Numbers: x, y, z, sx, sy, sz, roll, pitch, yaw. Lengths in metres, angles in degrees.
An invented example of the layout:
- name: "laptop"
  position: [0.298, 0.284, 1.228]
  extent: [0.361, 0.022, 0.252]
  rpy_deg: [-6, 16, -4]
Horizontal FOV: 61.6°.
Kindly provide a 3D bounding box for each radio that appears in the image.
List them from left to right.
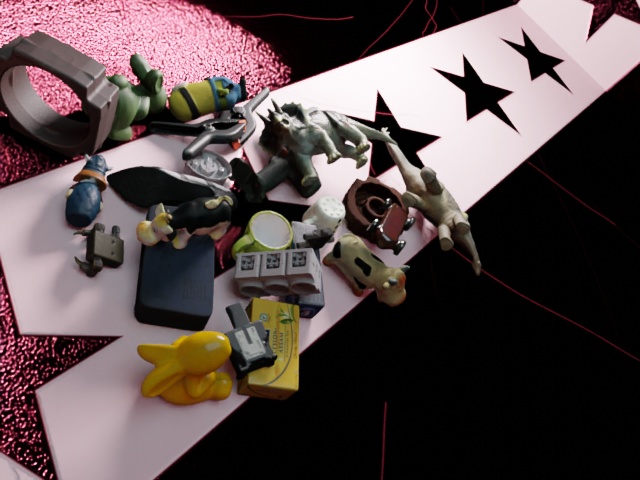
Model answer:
- name: "radio"
  position: [-0.268, 0.048, 1.002]
  extent: [0.131, 0.073, 0.230]
  rpy_deg: [9, 53, -23]

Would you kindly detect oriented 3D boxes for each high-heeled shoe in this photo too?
- name: "high-heeled shoe"
  position: [-0.295, -0.103, 1.105]
  extent: [0.249, 0.086, 0.145]
  rpy_deg: [18, 10, 6]

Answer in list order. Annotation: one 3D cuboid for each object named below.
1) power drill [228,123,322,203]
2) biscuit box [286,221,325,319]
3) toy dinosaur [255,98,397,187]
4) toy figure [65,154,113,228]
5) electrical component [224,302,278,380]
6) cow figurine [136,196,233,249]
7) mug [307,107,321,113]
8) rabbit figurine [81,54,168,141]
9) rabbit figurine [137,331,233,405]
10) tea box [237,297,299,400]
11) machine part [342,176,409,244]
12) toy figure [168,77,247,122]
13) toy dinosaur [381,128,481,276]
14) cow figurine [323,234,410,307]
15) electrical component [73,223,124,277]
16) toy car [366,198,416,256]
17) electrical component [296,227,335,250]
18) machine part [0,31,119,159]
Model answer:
- name: "power drill"
  position: [-0.116, -0.179, 1.246]
  extent: [0.232, 0.086, 0.207]
  rpy_deg: [52, 42, 7]
- name: "biscuit box"
  position: [-0.037, 0.062, 1.130]
  extent: [0.063, 0.059, 0.203]
  rpy_deg: [11, 54, -24]
- name: "toy dinosaur"
  position: [0.009, -0.247, 1.253]
  extent: [0.405, 0.131, 0.192]
  rpy_deg: [-21, 74, -48]
- name: "toy figure"
  position: [-0.438, -0.097, 1.011]
  extent: [0.058, 0.064, 0.154]
  rpy_deg: [-11, 53, 14]
- name: "electrical component"
  position: [-0.131, 0.170, 0.925]
  extent: [0.075, 0.047, 0.119]
  rpy_deg: [-20, 65, -28]
- name: "cow figurine"
  position: [-0.239, -0.035, 0.962]
  extent: [0.167, 0.098, 0.068]
  rpy_deg: [-16, 72, -37]
- name: "mug"
  position: [-0.033, -0.268, 1.354]
  extent: [0.107, 0.081, 0.109]
  rpy_deg: [-34, 92, -32]
- name: "rabbit figurine"
  position: [-0.395, -0.311, 1.141]
  extent: [0.121, 0.159, 0.170]
  rpy_deg: [39, 32, 12]
- name: "rabbit figurine"
  position: [-0.211, 0.193, 0.868]
  extent: [0.162, 0.173, 0.122]
  rpy_deg: [4, 61, -33]
- name: "tea box"
  position: [-0.094, 0.200, 0.996]
  extent: [0.098, 0.068, 0.170]
  rpy_deg: [12, 55, -21]
- name: "machine part"
  position: [0.134, -0.071, 1.321]
  extent: [0.179, 0.056, 0.179]
  rpy_deg: [14, 54, -20]
- name: "toy figure"
  position: [-0.257, -0.326, 1.233]
  extent: [0.180, 0.082, 0.089]
  rpy_deg: [-11, 58, -16]
- name: "toy dinosaur"
  position: [0.275, -0.112, 1.361]
  extent: [0.471, 0.105, 0.198]
  rpy_deg: [59, 17, 11]
- name: "cow figurine"
  position: [0.110, 0.065, 1.167]
  extent: [0.195, 0.127, 0.085]
  rpy_deg: [45, 52, 8]
- name: "electrical component"
  position: [-0.399, 0.016, 0.970]
  extent: [0.078, 0.045, 0.102]
  rpy_deg: [22, 47, -53]
- name: "toy car"
  position: [0.162, -0.031, 1.223]
  extent: [0.089, 0.053, 0.202]
  rpy_deg: [35, 29, 0]
- name: "electrical component"
  position: [-0.002, -0.003, 1.111]
  extent: [0.094, 0.063, 0.021]
  rpy_deg: [-9, 65, -35]
- name: "machine part"
  position: [-0.491, -0.267, 1.003]
  extent: [0.201, 0.201, 0.087]
  rpy_deg: [28, 47, -10]
